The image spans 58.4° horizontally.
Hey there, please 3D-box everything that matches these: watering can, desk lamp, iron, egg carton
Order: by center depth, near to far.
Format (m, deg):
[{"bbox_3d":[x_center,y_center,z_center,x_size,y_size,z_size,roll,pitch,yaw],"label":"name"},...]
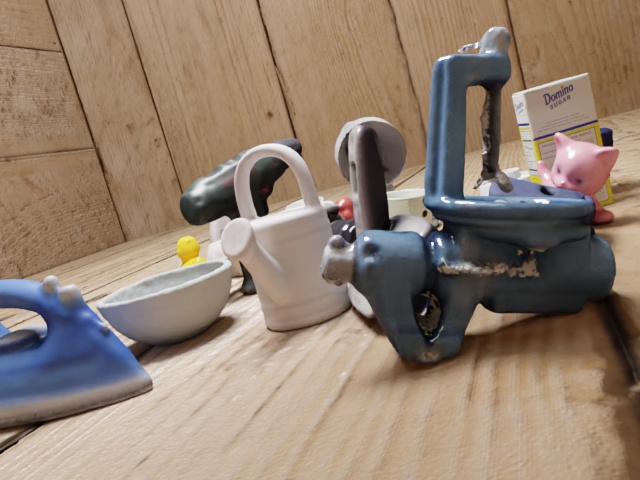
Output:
[{"bbox_3d":[-0.290,0.098,0.573,0.257,0.141,0.119,-13,9,21],"label":"iron"},{"bbox_3d":[-0.038,-0.007,0.617,0.101,0.194,0.173,-15,8,7],"label":"watering can"},{"bbox_3d":[0.091,-0.114,1.035,0.118,0.213,0.203,-16,8,-3],"label":"desk lamp"},{"bbox_3d":[-0.139,0.022,1.068,0.107,0.069,0.151,-12,9,25],"label":"egg carton"}]

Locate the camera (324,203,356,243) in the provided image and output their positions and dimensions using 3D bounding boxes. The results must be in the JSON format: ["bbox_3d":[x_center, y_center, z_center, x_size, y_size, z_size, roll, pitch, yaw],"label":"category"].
[{"bbox_3d":[0.007,0.003,0.797,0.143,0.101,0.136,-21,10,-34],"label":"camera"}]

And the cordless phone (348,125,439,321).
[{"bbox_3d":[0.058,-0.021,0.556,0.094,0.185,0.147,-17,8,-8],"label":"cordless phone"}]

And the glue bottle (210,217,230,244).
[{"bbox_3d":[-0.210,-0.036,1.229,0.078,0.173,0.037,-21,10,-33],"label":"glue bottle"}]

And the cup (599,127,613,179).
[{"bbox_3d":[0.386,-0.110,0.858,0.092,0.095,0.117,-18,8,-16],"label":"cup"}]

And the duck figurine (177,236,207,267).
[{"bbox_3d":[-0.258,0.035,1.153,0.078,0.086,0.104,-20,9,-27],"label":"duck figurine"}]

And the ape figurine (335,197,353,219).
[{"bbox_3d":[0.046,-0.027,0.957,0.076,0.092,0.077,-22,10,-38],"label":"ape figurine"}]

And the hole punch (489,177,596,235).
[{"bbox_3d":[0.239,-0.031,0.613,0.100,0.091,0.109,-12,9,27],"label":"hole punch"}]

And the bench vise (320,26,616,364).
[{"bbox_3d":[0.101,-0.031,0.414,0.208,0.220,0.121,-19,9,-19],"label":"bench vise"}]

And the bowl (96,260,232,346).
[{"bbox_3d":[-0.178,0.083,0.700,0.167,0.075,0.167,-16,8,3],"label":"bowl"}]

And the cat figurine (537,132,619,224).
[{"bbox_3d":[0.299,-0.073,0.685,0.067,0.118,0.127,-17,8,-8],"label":"cat figurine"}]

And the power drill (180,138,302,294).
[{"bbox_3d":[-0.092,-0.036,0.867,0.230,0.208,0.075,-23,11,-41],"label":"power drill"}]
